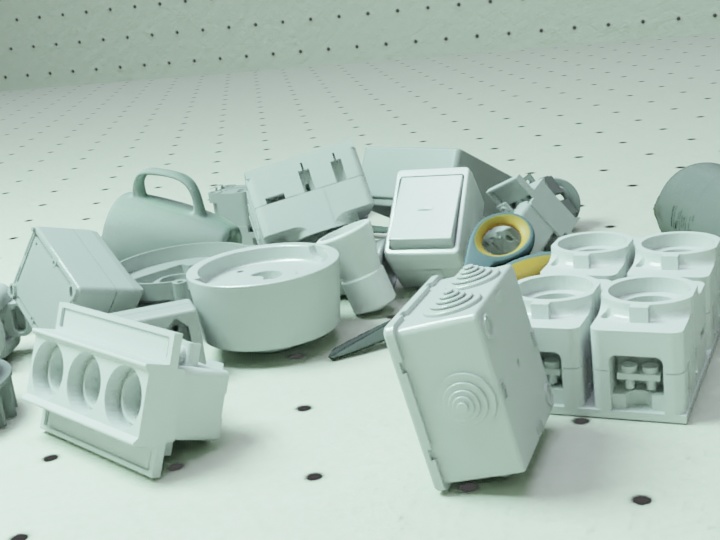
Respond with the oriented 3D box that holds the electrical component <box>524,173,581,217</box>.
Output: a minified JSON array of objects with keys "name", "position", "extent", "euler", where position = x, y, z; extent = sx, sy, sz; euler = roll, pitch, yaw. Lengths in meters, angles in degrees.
[{"name":"electrical component","position":[0.170,-0.057,0.964],"extent":[0.048,0.066,0.055],"euler":[-38,-8,28]}]

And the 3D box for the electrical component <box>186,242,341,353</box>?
[{"name":"electrical component","position":[-0.065,0.024,0.760],"extent":[0.108,0.060,0.108],"euler":[-6,16,2]}]

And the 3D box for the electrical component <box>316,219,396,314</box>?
[{"name":"electrical component","position":[0.000,0.000,0.808],"extent":[0.044,0.065,0.044],"euler":[-23,9,4]}]

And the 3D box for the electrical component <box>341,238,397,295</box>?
[{"name":"electrical component","position":[-0.003,-0.002,0.856],"extent":[0.055,0.045,0.045],"euler":[-2,16,20]}]

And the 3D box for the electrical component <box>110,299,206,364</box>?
[{"name":"electrical component","position":[-0.153,0.049,0.733],"extent":[0.083,0.047,0.076],"euler":[-11,11,-14]}]

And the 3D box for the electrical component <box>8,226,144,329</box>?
[{"name":"electrical component","position":[-0.208,0.012,0.784],"extent":[0.061,0.061,0.096],"euler":[3,34,-45]}]

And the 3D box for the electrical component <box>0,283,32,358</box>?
[{"name":"electrical component","position":[-0.285,0.043,0.790],"extent":[0.078,0.058,0.057],"euler":[-7,13,0]}]

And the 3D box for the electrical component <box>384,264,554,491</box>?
[{"name":"electrical component","position":[0.060,0.051,0.548],"extent":[0.048,0.099,0.100],"euler":[-14,12,24]}]

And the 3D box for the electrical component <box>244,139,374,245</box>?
[{"name":"electrical component","position":[-0.044,-0.048,0.896],"extent":[0.089,0.061,0.150],"euler":[-18,-7,-7]}]

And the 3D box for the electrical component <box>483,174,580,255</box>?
[{"name":"electrical component","position":[0.133,-0.032,0.854],"extent":[0.063,0.081,0.042],"euler":[-51,13,-30]}]

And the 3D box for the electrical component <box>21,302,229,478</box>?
[{"name":"electrical component","position":[-0.137,0.067,0.629],"extent":[0.121,0.078,0.063],"euler":[10,1,44]}]

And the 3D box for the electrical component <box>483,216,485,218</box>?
[{"name":"electrical component","position":[0.077,-0.025,0.902],"extent":[0.055,0.045,0.045],"euler":[0,17,21]}]

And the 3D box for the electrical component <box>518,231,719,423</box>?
[{"name":"electrical component","position":[0.161,0.025,0.665],"extent":[0.105,0.060,0.186],"euler":[1,18,25]}]

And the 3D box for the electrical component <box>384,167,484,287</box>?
[{"name":"electrical component","position":[0.060,-0.041,0.852],"extent":[0.062,0.061,0.096],"euler":[-1,61,20]}]

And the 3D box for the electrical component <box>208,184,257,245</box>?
[{"name":"electrical component","position":[-0.117,-0.051,1.041],"extent":[0.081,0.063,0.042],"euler":[-1,16,22]}]

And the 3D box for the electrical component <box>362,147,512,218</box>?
[{"name":"electrical component","position":[0.070,-0.071,0.974],"extent":[0.109,0.056,0.109],"euler":[7,-7,39]}]
